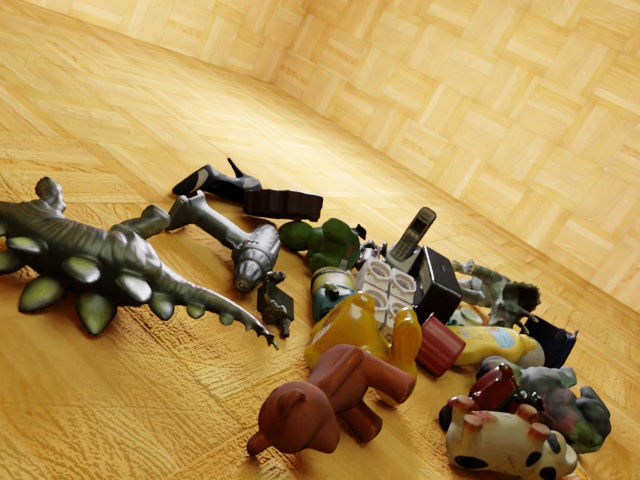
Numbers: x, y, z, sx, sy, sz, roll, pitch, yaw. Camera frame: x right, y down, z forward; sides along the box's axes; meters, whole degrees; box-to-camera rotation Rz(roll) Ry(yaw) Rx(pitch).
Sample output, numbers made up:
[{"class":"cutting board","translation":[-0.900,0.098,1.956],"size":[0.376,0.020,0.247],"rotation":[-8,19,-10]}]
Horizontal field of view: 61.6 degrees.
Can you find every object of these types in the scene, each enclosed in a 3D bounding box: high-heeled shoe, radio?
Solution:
[{"class":"high-heeled shoe","translation":[-0.220,-0.100,1.205],"size":[0.145,0.086,0.249],"rotation":[58,37,-8]},{"class":"radio","translation":[0.228,0.111,1.143],"size":[0.073,0.131,0.230],"rotation":[28,19,-2]}]

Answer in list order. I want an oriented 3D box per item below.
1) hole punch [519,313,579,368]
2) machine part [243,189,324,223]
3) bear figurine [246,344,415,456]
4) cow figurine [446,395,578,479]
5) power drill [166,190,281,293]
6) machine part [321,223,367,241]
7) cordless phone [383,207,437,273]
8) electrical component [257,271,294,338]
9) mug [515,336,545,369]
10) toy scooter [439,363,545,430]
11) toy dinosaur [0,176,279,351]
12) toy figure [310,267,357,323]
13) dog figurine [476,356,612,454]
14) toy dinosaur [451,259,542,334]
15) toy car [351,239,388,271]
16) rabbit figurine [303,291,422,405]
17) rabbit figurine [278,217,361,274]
[{"class":"hole punch","translation":[0.509,0.239,1.225],"size":[0.092,0.142,0.116],"rotation":[31,5,1]},{"class":"machine part","translation":[-0.083,-0.075,1.197],"size":[0.179,0.056,0.179],"rotation":[5,-3,0]},{"class":"bear figurine","translation":[0.015,0.200,0.633],"size":[0.132,0.120,0.196],"rotation":[36,21,12]},{"class":"cow figurine","translation":[0.274,0.302,0.766],"size":[0.195,0.127,0.085],"rotation":[11,21,-8]},{"class":"power drill","translation":[-0.170,-0.003,0.960],"size":[0.207,0.086,0.232],"rotation":[26,20,6]},{"class":"machine part","translation":[0.042,-0.011,1.284],"size":[0.139,0.039,0.084],"rotation":[-7,25,-13]},{"class":"cordless phone","translation":[0.261,0.021,1.346],"size":[0.147,0.184,0.088],"rotation":[40,17,30]},{"class":"electrical component","translation":[-0.069,0.097,0.855],"size":[0.078,0.045,0.102],"rotation":[38,26,-22]},{"class":"mug","translation":[0.412,0.256,1.126],"size":[0.107,0.080,0.110],"rotation":[0,37,-31]},{"class":"toy scooter","translation":[0.286,0.257,0.842],"size":[0.184,0.135,0.075],"rotation":[22,18,-24]},{"class":"toy dinosaur","translation":[-0.272,0.033,0.695],"size":[0.471,0.105,0.199],"rotation":[16,28,-7]},{"class":"toy figure","translation":[0.023,0.102,0.957],"size":[0.089,0.082,0.180],"rotation":[29,21,-4]},{"class":"dog figurine","translation":[0.383,0.287,0.957],"size":[0.219,0.108,0.192],"rotation":[14,26,-27]},{"class":"toy dinosaur","translation":[0.421,0.125,1.340],"size":[0.192,0.131,0.405],"rotation":[23,8,3]},{"class":"toy car","translation":[0.118,0.032,1.288],"size":[0.089,0.053,0.202],"rotation":[8,19,7]},{"class":"rabbit figurine","translation":[0.084,0.166,0.811],"size":[0.173,0.162,0.122],"rotation":[47,7,-1]},{"class":"rabbit figurine","translation":[-0.002,-0.003,1.153],"size":[0.170,0.121,0.159],"rotation":[20,10,25]}]
